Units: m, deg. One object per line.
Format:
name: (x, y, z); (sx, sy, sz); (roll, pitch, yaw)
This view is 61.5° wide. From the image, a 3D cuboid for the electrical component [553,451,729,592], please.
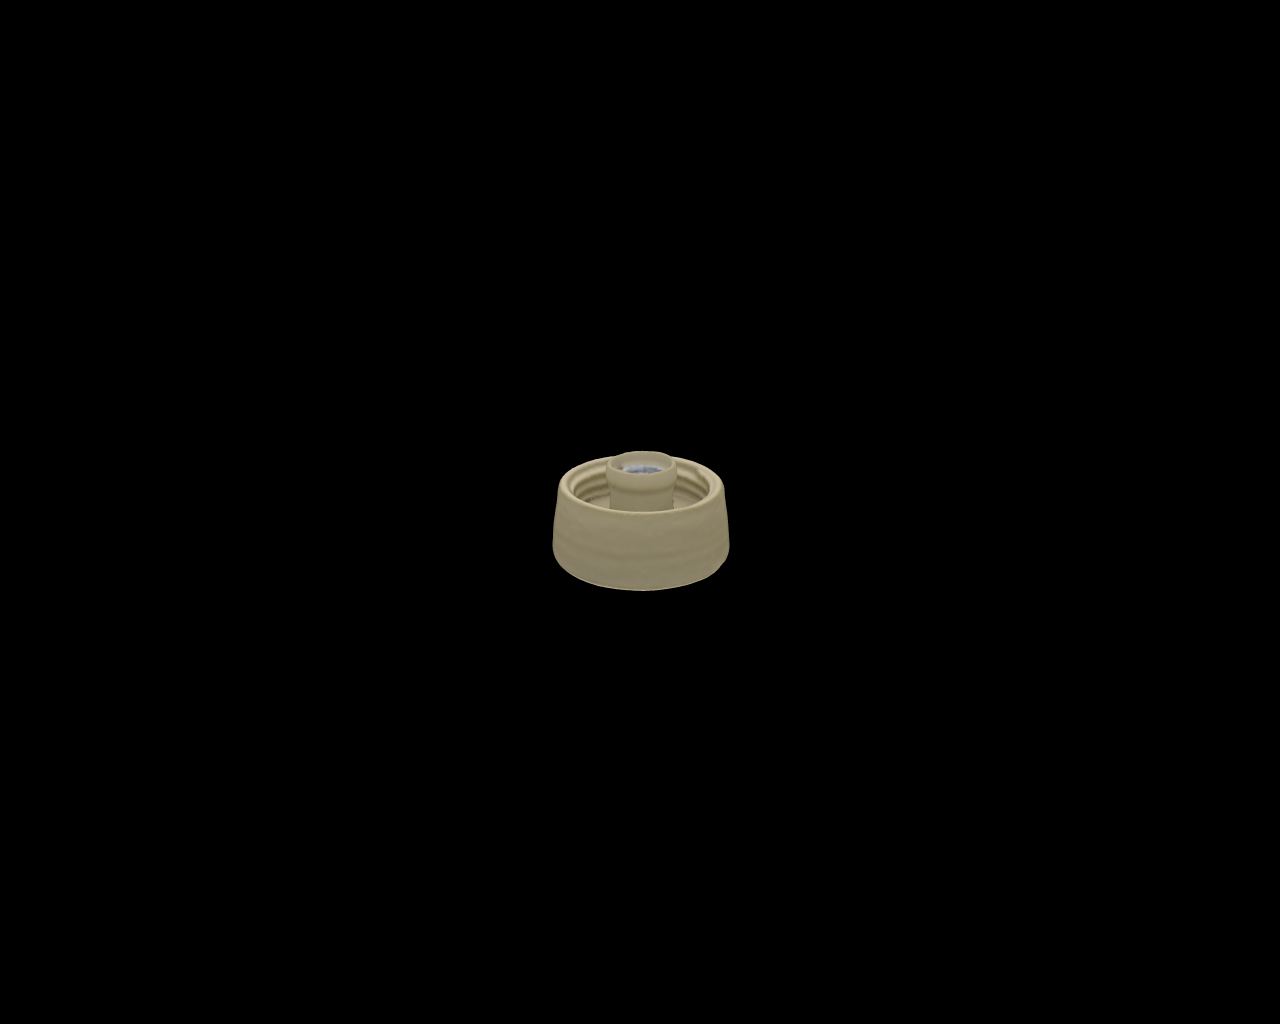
electrical component: (0.001, -0.003, 0.650); (0.108, 0.060, 0.108); (0, 22, 0)
